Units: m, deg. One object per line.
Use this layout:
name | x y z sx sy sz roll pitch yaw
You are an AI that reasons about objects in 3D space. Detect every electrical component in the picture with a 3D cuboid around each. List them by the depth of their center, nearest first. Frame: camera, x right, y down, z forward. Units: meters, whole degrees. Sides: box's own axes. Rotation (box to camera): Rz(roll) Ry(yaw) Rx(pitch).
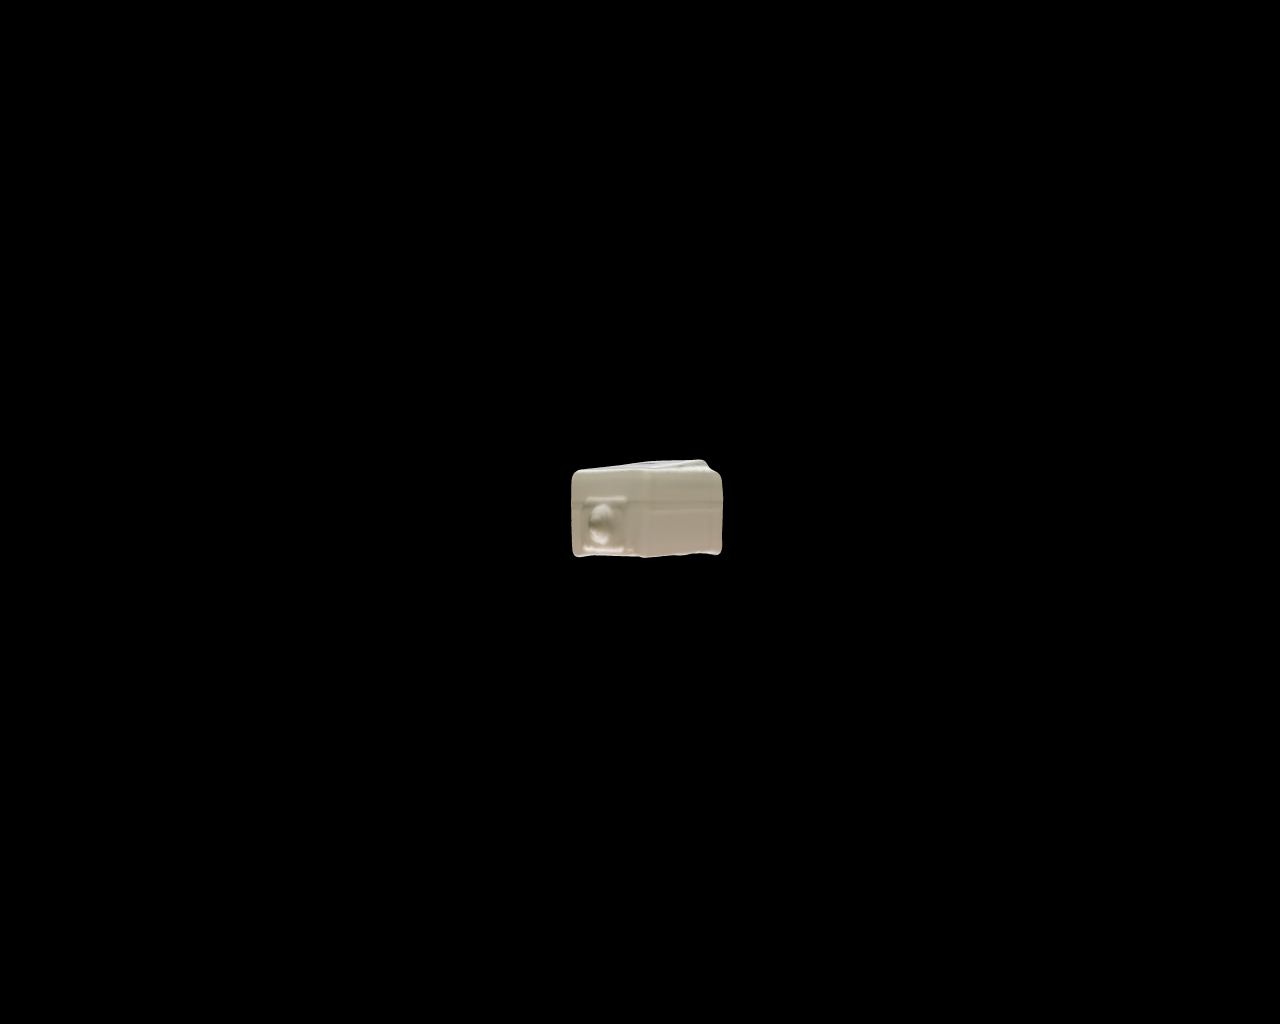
electrical component | 0.001 -0.003 0.650 0.062 0.061 0.096 0 0 39
